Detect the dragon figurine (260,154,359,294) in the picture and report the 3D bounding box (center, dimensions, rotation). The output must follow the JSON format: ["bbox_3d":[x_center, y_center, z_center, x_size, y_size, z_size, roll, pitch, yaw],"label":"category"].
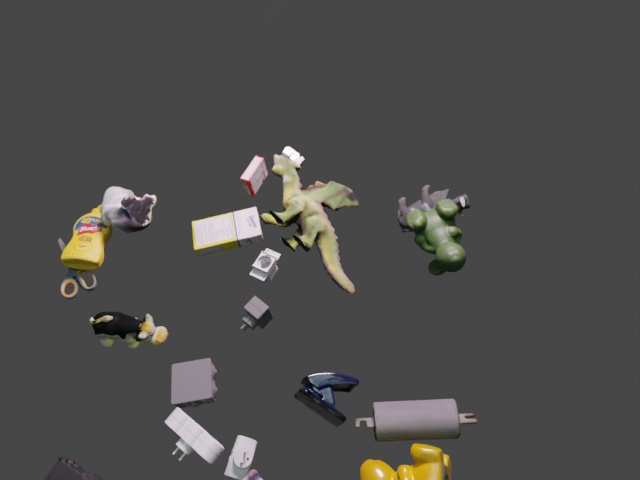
[{"bbox_3d":[0.004,-0.067,1.332,0.246,0.413,0.120,-41,-14,-26],"label":"dragon figurine"}]

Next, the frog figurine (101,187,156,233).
[{"bbox_3d":[-0.533,-0.081,1.388,0.159,0.120,0.140,4,29,32],"label":"frog figurine"}]

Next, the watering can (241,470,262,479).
[{"bbox_3d":[-0.124,0.571,0.913,0.226,0.101,0.354,30,47,21],"label":"watering can"}]
